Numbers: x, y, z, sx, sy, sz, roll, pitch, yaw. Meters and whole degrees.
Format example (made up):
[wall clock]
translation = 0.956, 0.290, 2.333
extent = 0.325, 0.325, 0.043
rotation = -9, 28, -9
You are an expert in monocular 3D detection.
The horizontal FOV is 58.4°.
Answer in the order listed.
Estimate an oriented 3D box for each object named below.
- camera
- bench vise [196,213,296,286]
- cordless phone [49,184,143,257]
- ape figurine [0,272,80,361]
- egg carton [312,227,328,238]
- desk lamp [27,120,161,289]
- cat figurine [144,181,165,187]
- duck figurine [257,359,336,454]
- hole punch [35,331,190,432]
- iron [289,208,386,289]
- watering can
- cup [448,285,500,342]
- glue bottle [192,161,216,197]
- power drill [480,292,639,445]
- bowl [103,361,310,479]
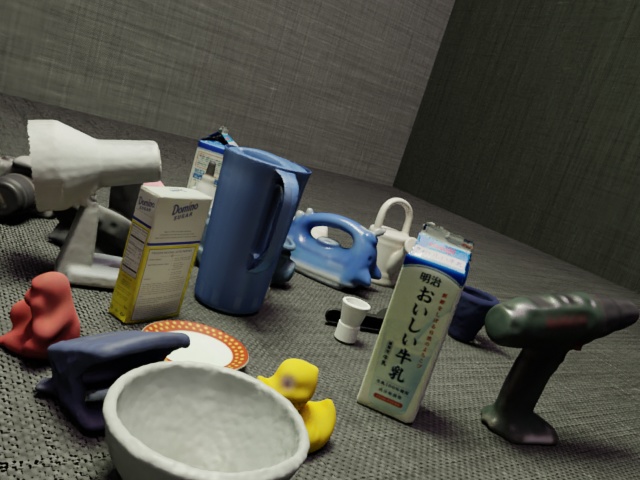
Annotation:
[camera]
translation = -0.525, -0.094, 0.972
extent = 0.143, 0.101, 0.136
rotation = 16, 12, -8
[bench vise]
translation = -0.123, -0.040, 1.015
extent = 0.208, 0.220, 0.121
rotation = 12, 13, -23
[cordless phone]
translation = -0.346, -0.070, 0.918
extent = 0.147, 0.185, 0.094
rotation = 20, 13, 12
[ape figurine]
translation = -0.283, 0.075, 0.589
extent = 0.076, 0.092, 0.077
rotation = 11, 14, -27
[egg carton]
translation = -0.034, -0.006, 1.346
extent = 0.107, 0.069, 0.150
rotation = 17, 12, -2
[desk lamp]
translation = -0.316, -0.050, 0.804
extent = 0.204, 0.213, 0.117
rotation = 11, 14, -28
[cat figurine]
translation = -0.363, -0.095, 1.163
extent = 0.127, 0.118, 0.067
rotation = 27, 15, 37
[duck figurine]
translation = -0.026, 0.163, 0.580
extent = 0.105, 0.086, 0.077
rotation = 11, 14, -29
[hole punch]
translation = -0.195, 0.114, 0.545
extent = 0.100, 0.091, 0.109
rotation = 26, 15, 34
[iron]
translation = 0.011, 0.004, 1.195
extent = 0.257, 0.141, 0.119
rotation = 21, 13, 17
[watering can]
translation = 0.160, 0.002, 1.291
extent = 0.172, 0.194, 0.101
rotation = 27, 15, 37
[cup]
translation = 0.289, 0.147, 1.070
extent = 0.117, 0.095, 0.092
rotation = 24, 14, 28
[glue bottle]
translation = -0.230, -0.070, 1.107
extent = 0.077, 0.173, 0.037
rotation = 25, 14, 31
[power drill]
translation = 0.304, 0.161, 0.759
extent = 0.230, 0.208, 0.075
rotation = 11, 14, -26
[bowl]
translation = -0.098, 0.171, 0.468
extent = 0.167, 0.075, 0.167
rotation = 17, 12, -4
